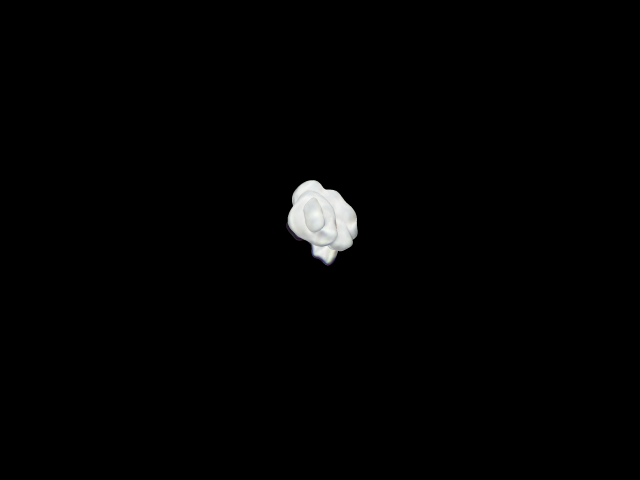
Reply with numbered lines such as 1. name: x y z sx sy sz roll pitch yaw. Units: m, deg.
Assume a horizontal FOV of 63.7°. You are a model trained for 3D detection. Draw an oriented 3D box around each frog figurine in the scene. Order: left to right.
1. frog figurine: 0.003 -0.043 0.850 0.123 0.139 0.156 -22 -23 -10
